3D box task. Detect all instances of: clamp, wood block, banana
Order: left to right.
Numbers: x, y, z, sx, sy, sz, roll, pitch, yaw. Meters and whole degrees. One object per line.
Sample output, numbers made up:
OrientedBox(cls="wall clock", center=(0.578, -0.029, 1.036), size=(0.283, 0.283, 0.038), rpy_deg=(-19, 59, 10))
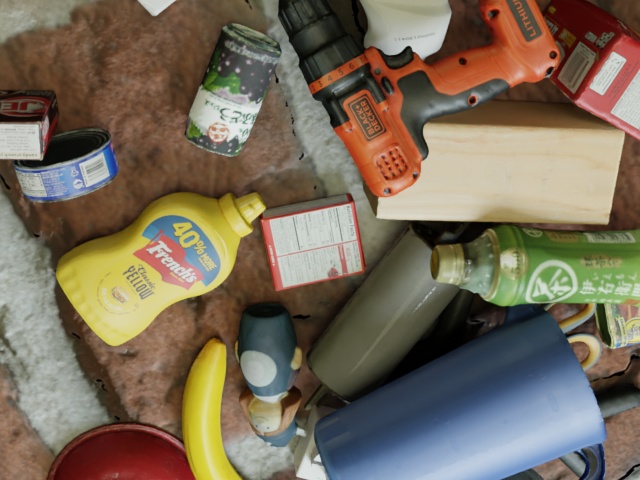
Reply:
OrientedBox(cls="banana", center=(-0.104, 0.192, 1.056), size=(0.069, 0.037, 0.198), rpy_deg=(-29, 120, -29))
OrientedBox(cls="clamp", center=(0.123, 0.115, 1.047), size=(0.210, 0.036, 0.164), rpy_deg=(-33, 111, 4))
OrientedBox(cls="wood block", center=(0.148, -0.071, 0.944), size=(0.206, 0.091, 0.090), rpy_deg=(1, 111, -7))
OrientedBox(cls="clamp", center=(0.242, 0.201, 1.094), size=(0.171, 0.039, 0.120), rpy_deg=(5, 107, -12))

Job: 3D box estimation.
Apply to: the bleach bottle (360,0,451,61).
OrientedBox(cls="bleach bottle", center=(0.054, -0.248, 0.878), size=(0.102, 0.068, 0.251), rpy_deg=(-7, 116, 1))

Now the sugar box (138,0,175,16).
OrientedBox(cls="sugar box", center=(-0.095, -0.270, 0.861), size=(0.176, 0.048, 0.093), rpy_deg=(-37, 110, 7))

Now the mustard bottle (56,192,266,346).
OrientedBox(cls="mustard bottle", center=(-0.134, 0.012, 0.966), size=(0.192, 0.058, 0.096), rpy_deg=(-30, 111, 6))

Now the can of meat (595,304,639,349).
OrientedBox(cls="can of meat", center=(0.308, 0.049, 1.025), size=(0.084, 0.057, 0.102), rpy_deg=(-12, 103, 2))

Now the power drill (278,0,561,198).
OrientedBox(cls="power drill", center=(0.080, -0.152, 0.848), size=(0.187, 0.057, 0.184), rpy_deg=(-29, 98, 0))

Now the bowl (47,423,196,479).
OrientedBox(cls="bowl", center=(-0.195, 0.266, 1.065), size=(0.162, 0.055, 0.162), rpy_deg=(-2, 112, -5))

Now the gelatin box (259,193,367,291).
OrientedBox(cls="gelatin box", center=(-0.006, 0.001, 0.990), size=(0.089, 0.030, 0.073), rpy_deg=(-12, 112, -2))

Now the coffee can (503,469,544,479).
OrientedBox(cls="coffee can", center=(0.173, 0.309, 1.096), size=(0.102, 0.103, 0.140), rpy_deg=(2, 112, -7))

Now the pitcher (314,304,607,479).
OrientedBox(cls="pitcher", center=(0.127, 0.175, 0.958), size=(0.243, 0.149, 0.145), rpy_deg=(-25, 128, 2))

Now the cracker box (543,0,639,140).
OrientedBox(cls="cracker box", center=(0.292, -0.119, 0.901), size=(0.213, 0.164, 0.072), rpy_deg=(26, 109, -15))

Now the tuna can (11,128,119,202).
OrientedBox(cls="tuna can", center=(-0.216, -0.064, 0.911), size=(0.086, 0.086, 0.034), rpy_deg=(-13, 115, -1))

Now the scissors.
OrientedBox(cls="scissors", center=(0.190, 0.124, 1.035), size=(0.202, 0.016, 0.096), rpy_deg=(-37, 112, 2))

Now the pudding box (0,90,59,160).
OrientedBox(cls="pudding box", center=(-0.280, -0.097, 0.888), size=(0.113, 0.090, 0.039), rpy_deg=(-2, 113, -5))
